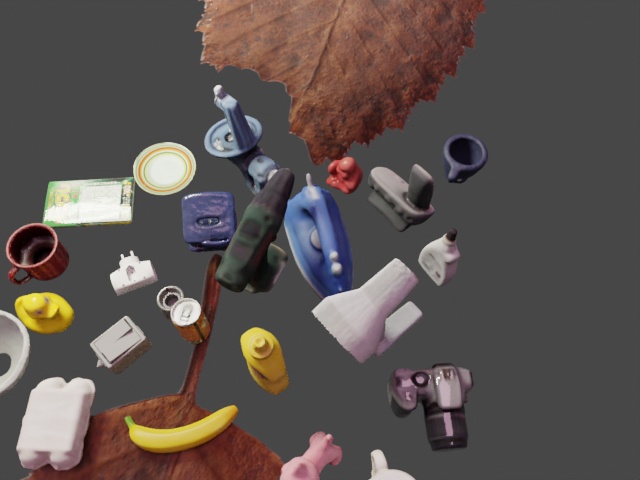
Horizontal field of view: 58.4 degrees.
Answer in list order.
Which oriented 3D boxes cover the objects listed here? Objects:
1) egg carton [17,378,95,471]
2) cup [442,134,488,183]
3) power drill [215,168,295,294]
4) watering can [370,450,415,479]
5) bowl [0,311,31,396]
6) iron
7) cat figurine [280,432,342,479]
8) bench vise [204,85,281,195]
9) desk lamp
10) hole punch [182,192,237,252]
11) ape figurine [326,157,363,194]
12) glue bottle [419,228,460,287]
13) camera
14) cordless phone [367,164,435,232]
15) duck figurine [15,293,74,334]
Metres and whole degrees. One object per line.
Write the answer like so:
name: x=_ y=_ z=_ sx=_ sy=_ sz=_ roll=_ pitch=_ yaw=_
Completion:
egg carton: x=-0.440 y=0.308 z=0.963 sx=0.107 sy=0.069 sz=0.150 roll=2 pitch=64 yaw=-1
cup: x=0.290 y=-0.150 z=1.198 sx=0.091 sy=0.095 sz=0.118 roll=27 pitch=66 yaw=11
power drill: x=-0.108 y=0.005 z=1.046 sx=0.075 sy=0.208 sz=0.230 roll=23 pitch=65 yaw=10
watering can: x=0.115 y=0.408 z=0.863 sx=0.101 sy=0.194 sz=0.172 roll=-35 pitch=70 yaw=-17
bowl: x=-0.582 y=0.211 z=1.003 sx=0.167 sy=0.075 sz=0.167 roll=1 pitch=64 yaw=-1
iron: x=0.010 y=0.004 z=1.087 sx=0.119 sy=0.141 sz=0.258 roll=-16 pitch=65 yaw=-9
cat figurine: x=-0.018 y=0.367 z=0.921 sx=0.067 sy=0.118 sz=0.128 roll=36 pitch=68 yaw=15
bench vise: x=-0.143 y=-0.202 z=1.140 sx=0.207 sy=0.220 sz=0.121 roll=27 pitch=66 yaw=11
desk lamp: x=0.089 y=0.125 z=0.990 sx=0.203 sy=0.213 sz=0.117 roll=-39 pitch=71 yaw=-18
hole punch: x=-0.214 y=-0.035 z=1.127 sx=0.108 sy=0.091 sz=0.101 roll=-5 pitch=64 yaw=-4
ape figurine: x=0.055 y=-0.141 z=1.188 sx=0.076 sy=0.092 sz=0.077 roll=-15 pitch=65 yaw=-9
glue bottle: x=0.231 y=0.023 z=1.068 sx=0.037 sy=0.173 sz=0.078 roll=-30 pitch=68 yaw=-15
camera: x=0.196 y=0.287 z=0.977 sx=0.143 sy=0.101 sz=0.137 roll=-3 pitch=64 yaw=-3
cordless phone: x=0.166 y=-0.113 z=1.126 sx=0.147 sy=0.185 sz=0.094 roll=42 pitch=70 yaw=17
duck figurine: x=-0.511 y=0.124 z=1.042 sx=0.104 sy=0.086 sz=0.077 roll=17 pitch=65 yaw=7
